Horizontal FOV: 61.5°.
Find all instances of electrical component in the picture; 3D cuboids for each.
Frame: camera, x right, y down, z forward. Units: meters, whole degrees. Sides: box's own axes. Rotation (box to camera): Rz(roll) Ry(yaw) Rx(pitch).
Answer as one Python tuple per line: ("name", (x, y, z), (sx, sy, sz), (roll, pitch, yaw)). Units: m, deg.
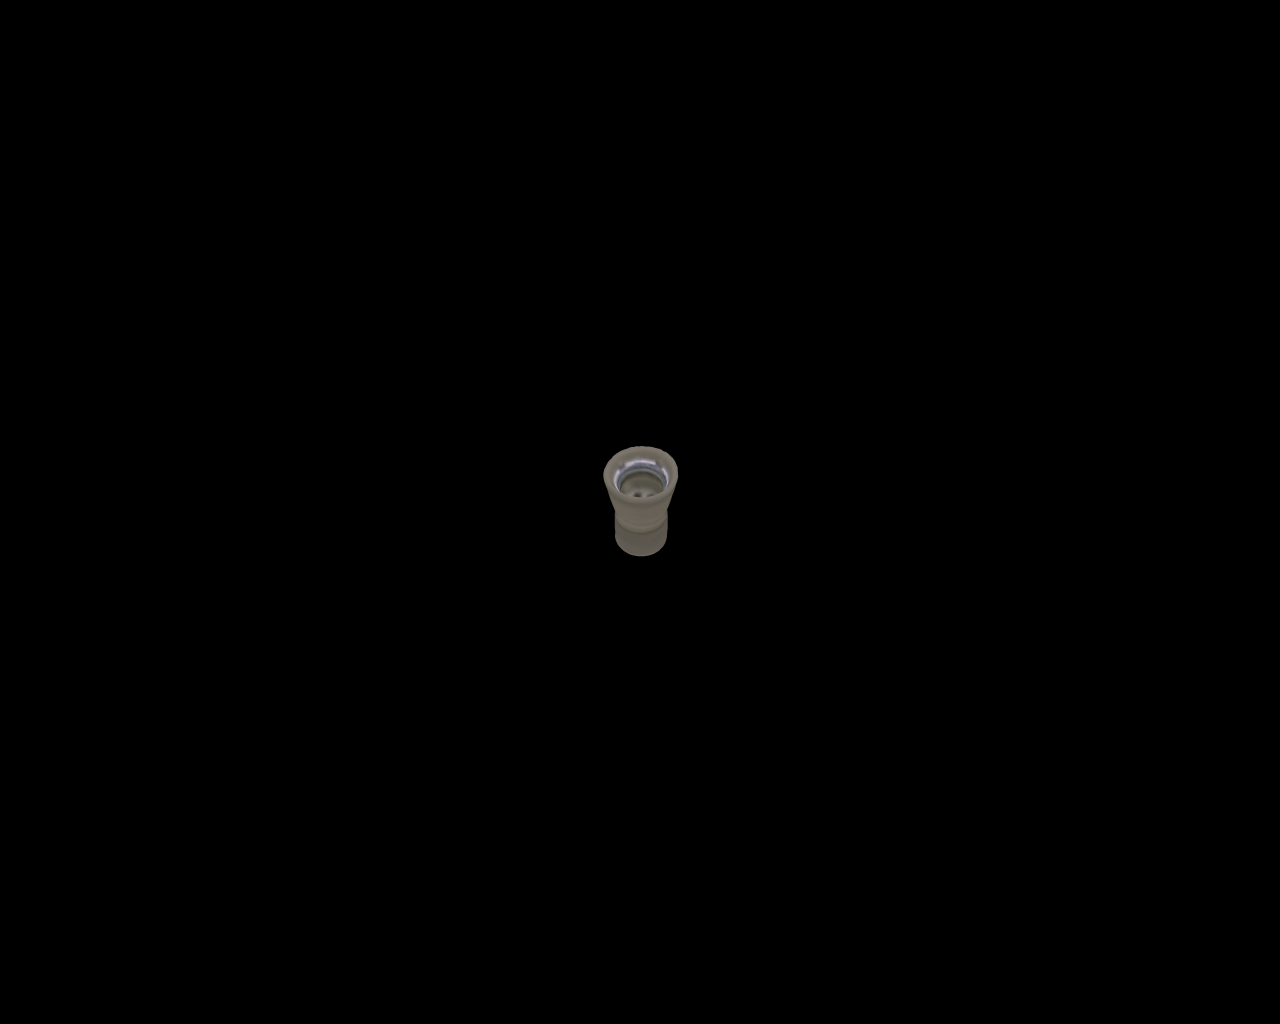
("electrical component", (0.001, -0.003, 0.650), (0.044, 0.044, 0.065), (0, -41, 0))
